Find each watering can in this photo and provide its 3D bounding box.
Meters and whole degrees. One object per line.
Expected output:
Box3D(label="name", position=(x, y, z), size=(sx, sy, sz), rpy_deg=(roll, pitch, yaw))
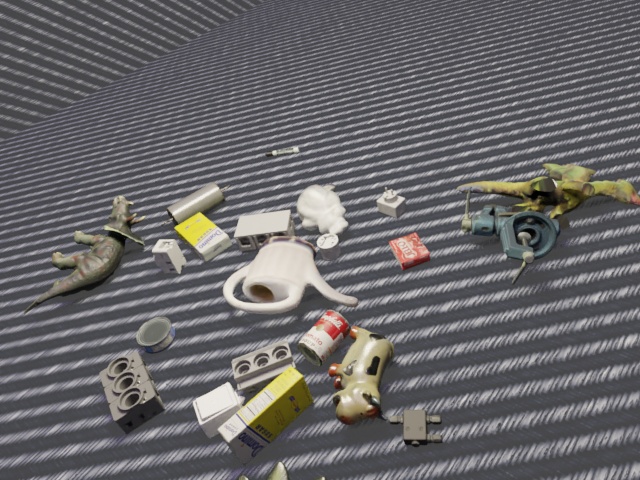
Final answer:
Box3D(label="watering can", position=(-0.061, 0.089, 1.233), size=(0.347, 0.102, 0.230), rpy_deg=(-2, 40, 18))

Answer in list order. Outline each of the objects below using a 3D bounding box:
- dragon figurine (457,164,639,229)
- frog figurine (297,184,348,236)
Box3D(label="dragon figurine", position=(0.587, -0.139, 1.317), size=(0.412, 0.120, 0.246), rpy_deg=(17, 32, 32))
Box3D(label="frog figurine", position=(0.004, -0.071, 1.402), size=(0.136, 0.121, 0.163), rpy_deg=(-40, 42, 24))
